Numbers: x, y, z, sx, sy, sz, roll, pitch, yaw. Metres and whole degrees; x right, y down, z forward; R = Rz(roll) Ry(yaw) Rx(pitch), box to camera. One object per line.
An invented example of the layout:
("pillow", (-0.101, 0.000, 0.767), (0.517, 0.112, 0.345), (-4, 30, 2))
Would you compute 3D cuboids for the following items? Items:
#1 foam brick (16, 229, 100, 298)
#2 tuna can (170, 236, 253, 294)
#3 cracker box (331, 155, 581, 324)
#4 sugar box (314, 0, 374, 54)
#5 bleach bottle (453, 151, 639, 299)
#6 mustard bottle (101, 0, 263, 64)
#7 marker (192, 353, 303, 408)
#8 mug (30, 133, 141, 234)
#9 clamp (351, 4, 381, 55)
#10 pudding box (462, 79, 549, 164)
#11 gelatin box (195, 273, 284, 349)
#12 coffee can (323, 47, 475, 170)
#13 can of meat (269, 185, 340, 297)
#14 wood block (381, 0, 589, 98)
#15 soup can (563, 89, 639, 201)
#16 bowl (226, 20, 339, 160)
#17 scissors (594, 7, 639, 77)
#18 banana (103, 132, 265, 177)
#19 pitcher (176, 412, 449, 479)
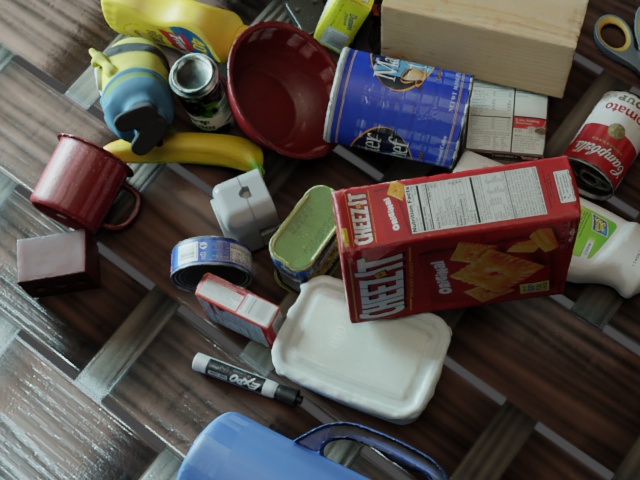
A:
("foam brick", (-0.282, 0.026, 1.153), (0.078, 0.053, 0.051), (-10, 67, 3))
("tuna can", (-0.113, 0.027, 1.117), (0.086, 0.086, 0.034), (-3, 66, 4))
("cracker box", (0.125, 0.006, 0.993), (0.213, 0.164, 0.072), (-9, 62, 1))
("sugar box", (0.049, -0.307, 1.222), (0.048, 0.093, 0.176), (27, 61, -8))
("bleach bottle", (0.245, 0.000, 1.106), (0.251, 0.068, 0.102), (25, 76, 12))
("mustard bottle", (-0.150, -0.246, 1.230), (0.192, 0.096, 0.058), (19, 79, 13))
("marker", (-0.074, 0.145, 1.099), (0.121, 0.020, 0.020), (19, 70, 13))
("mug", (-0.254, -0.053, 1.173), (0.117, 0.093, 0.081), (30, 75, -21))
("clamp", (0.091, -0.191, 1.215), (0.120, 0.039, 0.171), (-3, 73, -3))
("pudding box", (0.205, -0.135, 1.179), (0.090, 0.039, 0.113), (6, 66, 7))
("gelatin box", (-0.080, 0.074, 1.101), (0.089, 0.073, 0.030), (25, 71, 16))
("coffee can", (0.083, -0.139, 1.129), (0.140, 0.103, 0.102), (13, 69, 4))
("can of meat", (-0.007, 0.001, 1.118), (0.057, 0.084, 0.102), (32, 75, 15))
("wood block", (0.177, -0.236, 1.156), (0.206, 0.091, 0.090), (15, 63, 11))
("soup can", (0.307, -0.102, 1.138), (0.068, 0.068, 0.102), (31, 73, 17))
("bowl", (-0.047, -0.157, 1.180), (0.161, 0.055, 0.162), (14, 66, -34))
("scissors", (0.353, -0.181, 1.195), (0.096, 0.016, 0.201), (5, 68, 10))
("banana", (-0.142, -0.099, 1.188), (0.198, 0.069, 0.037), (6, 106, 18))
("pitcher", (-0.006, 0.251, 0.991), (0.243, 0.145, 0.149), (27, 38, 19))
